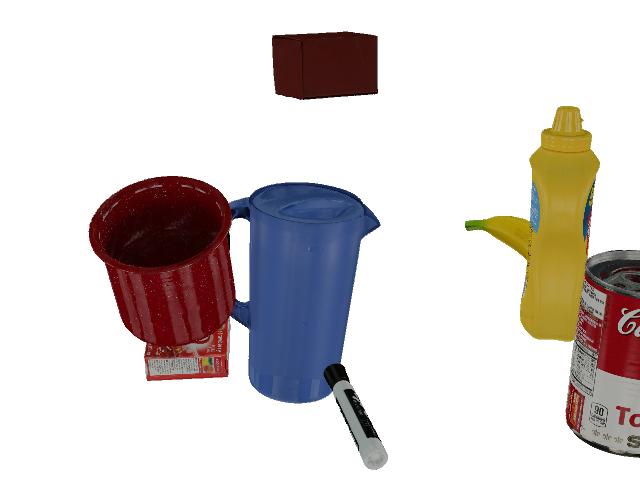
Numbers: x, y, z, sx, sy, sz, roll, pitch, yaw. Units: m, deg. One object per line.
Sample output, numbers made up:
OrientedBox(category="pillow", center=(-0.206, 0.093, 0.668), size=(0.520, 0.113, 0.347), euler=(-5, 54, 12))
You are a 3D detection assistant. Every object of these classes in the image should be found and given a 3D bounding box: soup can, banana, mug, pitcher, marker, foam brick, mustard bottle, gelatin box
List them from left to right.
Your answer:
OrientedBox(category="mug", center=(-0.109, 0.011, 0.724), size=(0.093, 0.081, 0.117), euler=(-33, 50, -26))
OrientedBox(category="gelatin box", center=(-0.120, 0.090, 0.974), size=(0.073, 0.030, 0.089), euler=(-2, 29, -2))
OrientedBox(category="pitcher", center=(-0.034, 0.061, 1.240), size=(0.149, 0.243, 0.144), euler=(24, 28, 38))
OrientedBox(category="foam brick", center=(0.004, -0.151, 0.918), size=(0.078, 0.051, 0.053), euler=(-9, 18, -28))
OrientedBox(category="marker", center=(0.026, 0.134, 0.838), size=(0.020, 0.020, 0.121), euler=(0, 27, -17))
OrientedBox(category="banana", center=(0.224, 0.025, 1.112), size=(0.069, 0.037, 0.198), euler=(-31, 38, -2))
OrientedBox(category="mustard bottle", center=(0.203, -0.018, 0.906), size=(0.058, 0.192, 0.096), euler=(4, 19, 13))
OrientedBox(category="soup can", center=(0.181, 0.065, 0.617), size=(0.068, 0.102, 0.068), euler=(2, 20, -1))
